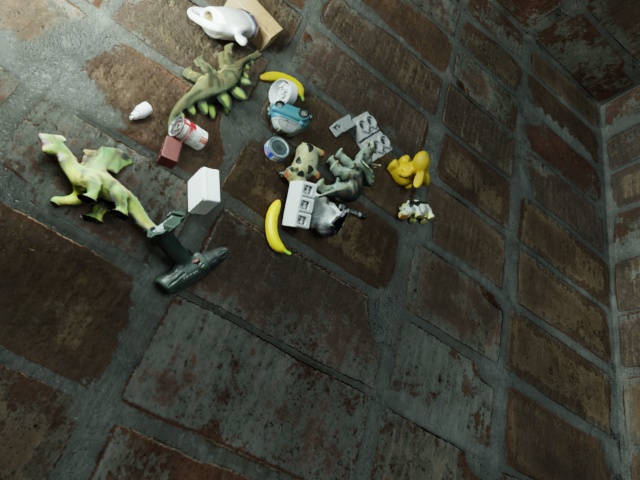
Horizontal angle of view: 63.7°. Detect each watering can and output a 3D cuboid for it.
[{"bbox_3d":[-0.304,-0.733,1.779,0.352,0.102,0.226,37,36,28],"label":"watering can"}]

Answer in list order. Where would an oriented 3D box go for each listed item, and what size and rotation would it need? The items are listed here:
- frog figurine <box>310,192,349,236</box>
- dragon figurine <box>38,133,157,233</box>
[{"bbox_3d":[0.005,-0.089,1.776,0.160,0.119,0.140,28,54,22],"label":"frog figurine"},{"bbox_3d":[-0.564,-0.159,1.394,0.406,0.120,0.248,28,47,-34],"label":"dragon figurine"}]
